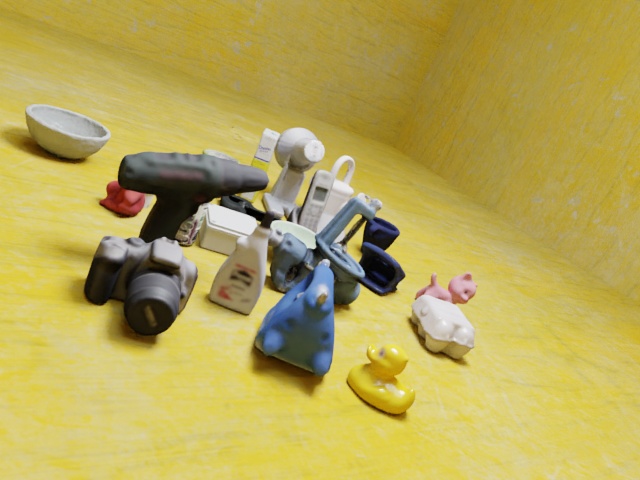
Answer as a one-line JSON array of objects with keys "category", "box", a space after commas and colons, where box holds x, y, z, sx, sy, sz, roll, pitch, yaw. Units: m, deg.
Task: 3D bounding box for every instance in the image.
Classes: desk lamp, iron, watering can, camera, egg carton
[{"category": "desk lamp", "box": [-0.061, -0.175, 1.477, 0.118, 0.213, 0.203, 18, 19, -22]}, {"category": "iron", "box": [-0.015, 0.097, 0.891, 0.119, 0.141, 0.258, 24, 18, -5]}, {"category": "watering can", "box": [0.045, -0.130, 1.525, 0.172, 0.194, 0.101, 28, 18, 9]}, {"category": "camera", "box": [-0.237, 0.056, 0.772, 0.143, 0.101, 0.136, 19, 19, -20]}, {"category": "egg carton", "box": [0.242, 0.170, 1.146, 0.107, 0.069, 0.150, 19, 19, -18]}]

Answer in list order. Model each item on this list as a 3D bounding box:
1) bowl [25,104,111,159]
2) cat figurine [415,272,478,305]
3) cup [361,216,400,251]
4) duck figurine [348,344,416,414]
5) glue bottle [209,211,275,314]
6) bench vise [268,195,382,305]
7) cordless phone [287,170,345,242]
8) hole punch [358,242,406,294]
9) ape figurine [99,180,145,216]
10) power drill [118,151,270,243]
[{"category": "bowl", "box": [-0.529, -0.215, 1.190, 0.167, 0.075, 0.167, 23, 18, -8]}, {"category": "cat figurine", "box": [0.297, 0.114, 1.299, 0.128, 0.118, 0.067, 21, 18, -13]}, {"category": "cup", "box": [0.139, 0.000, 1.446, 0.091, 0.095, 0.118, 32, 19, 21]}, {"category": "duck figurine", "box": [0.102, 0.199, 0.851, 0.104, 0.086, 0.078, 32, 19, 20]}, {"category": "glue bottle", "box": [-0.110, 0.030, 0.898, 0.078, 0.173, 0.037, 21, 18, -12]}, {"category": "bench vise", "box": [0.015, 0.010, 1.049, 0.208, 0.219, 0.121, 11, 22, -37]}, {"category": "cordless phone", "box": [0.011, -0.060, 1.295, 0.148, 0.185, 0.094, 12, 22, -36]}, {"category": "hole punch", "box": [0.136, 0.058, 1.286, 0.108, 0.091, 0.101, 34, 20, 25]}, {"category": "ape figurine", "box": [-0.353, -0.094, 1.054, 0.076, 0.092, 0.077, 13, 22, -34]}, {"category": "power drill", "box": [-0.215, -0.045, 0.911, 0.230, 0.208, 0.075, 14, 21, -33]}]
